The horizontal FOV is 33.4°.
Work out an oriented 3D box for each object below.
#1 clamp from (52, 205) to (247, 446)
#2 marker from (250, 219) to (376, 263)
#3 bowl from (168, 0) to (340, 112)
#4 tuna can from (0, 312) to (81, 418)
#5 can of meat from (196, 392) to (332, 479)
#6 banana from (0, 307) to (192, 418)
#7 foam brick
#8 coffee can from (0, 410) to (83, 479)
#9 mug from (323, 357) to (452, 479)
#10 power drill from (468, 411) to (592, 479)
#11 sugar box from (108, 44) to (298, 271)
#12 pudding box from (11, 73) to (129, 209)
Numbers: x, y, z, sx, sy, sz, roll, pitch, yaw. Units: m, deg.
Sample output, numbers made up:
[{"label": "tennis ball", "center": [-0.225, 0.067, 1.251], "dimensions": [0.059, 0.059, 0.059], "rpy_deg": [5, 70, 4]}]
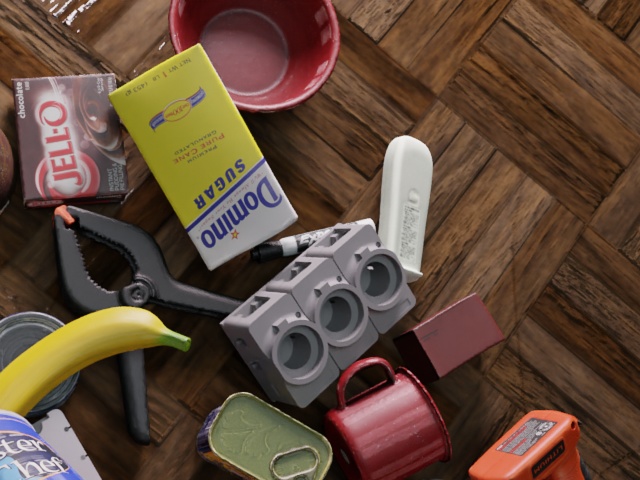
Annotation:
[{"label": "clamp", "center": [-0.162, 0.060, 0.918], "dimensions": [0.210, 0.036, 0.164], "rpy_deg": [42, 67, -5]}, {"label": "marker", "center": [-0.007, 0.001, 0.987], "dimensions": [0.121, 0.020, 0.020], "rpy_deg": [-12, 80, -19]}, {"label": "bowl", "center": [-0.065, -0.187, 0.999], "dimensions": [0.162, 0.055, 0.162], "rpy_deg": [4, 75, -15]}, {"label": "tuna can", "center": [-0.241, 0.103, 0.887], "dimensions": [0.086, 0.034, 0.086], "rpy_deg": [4, 75, -15]}, {"label": "can of meat", "center": [-0.050, 0.176, 0.896], "dimensions": [0.102, 0.084, 0.057], "rpy_deg": [31, 70, -7]}, {"label": "banana", "center": [-0.204, 0.103, 0.848], "dimensions": [0.197, 0.037, 0.070], "rpy_deg": [-29, 45, -17]}, {"label": "foam brick", "center": [0.118, 0.092, 0.984], "dimensions": [0.078, 0.051, 0.053], "rpy_deg": [-27, 84, -21]}, {"label": "coffee can", "center": [-0.209, 0.196, 0.742], "dimensions": [0.102, 0.140, 0.103], "rpy_deg": [-23, 126, -35]}, {"label": "mug", "center": [0.052, 0.159, 0.924], "dimensions": [0.081, 0.093, 0.117], "rpy_deg": [-25, 106, -15]}, {"label": "power drill", "center": [0.202, 0.260, 0.936], "dimensions": [0.184, 0.057, 0.187], "rpy_deg": [-37, 109, -29]}, {"label": "sugar box", "center": [-0.101, -0.071, 0.932], "dimensions": [0.093, 0.048, 0.176], "rpy_deg": [-30, 98, -1]}, {"label": "pudding box", "center": [-0.220, -0.087, 0.938], "dimensions": [0.090, 0.039, 0.113], "rpy_deg": [-6, 78, -17]}]
